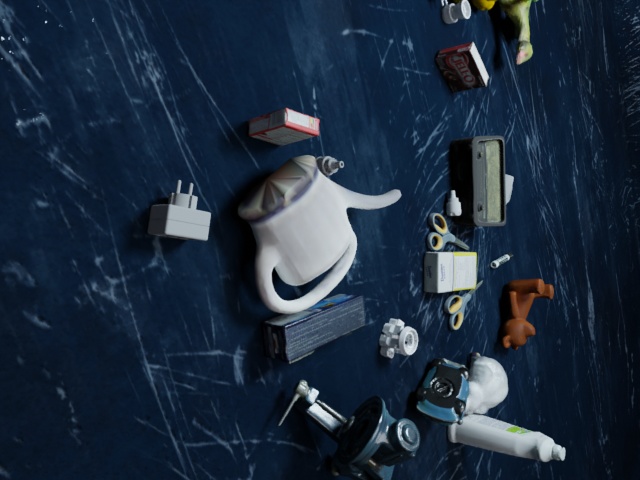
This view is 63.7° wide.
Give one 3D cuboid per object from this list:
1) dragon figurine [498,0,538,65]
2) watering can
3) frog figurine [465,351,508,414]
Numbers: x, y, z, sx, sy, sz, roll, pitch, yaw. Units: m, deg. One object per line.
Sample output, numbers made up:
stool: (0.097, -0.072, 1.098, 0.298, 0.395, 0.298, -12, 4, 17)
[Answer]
dragon figurine: (0.553, -0.683, 1.478, 0.239, 0.122, 0.418, 50, 37, -58)
watering can: (0.003, -0.043, 0.849, 0.354, 0.104, 0.220, -48, 122, -30)
frog figurine: (0.389, 0.365, 1.259, 0.161, 0.123, 0.135, -26, 129, -56)
